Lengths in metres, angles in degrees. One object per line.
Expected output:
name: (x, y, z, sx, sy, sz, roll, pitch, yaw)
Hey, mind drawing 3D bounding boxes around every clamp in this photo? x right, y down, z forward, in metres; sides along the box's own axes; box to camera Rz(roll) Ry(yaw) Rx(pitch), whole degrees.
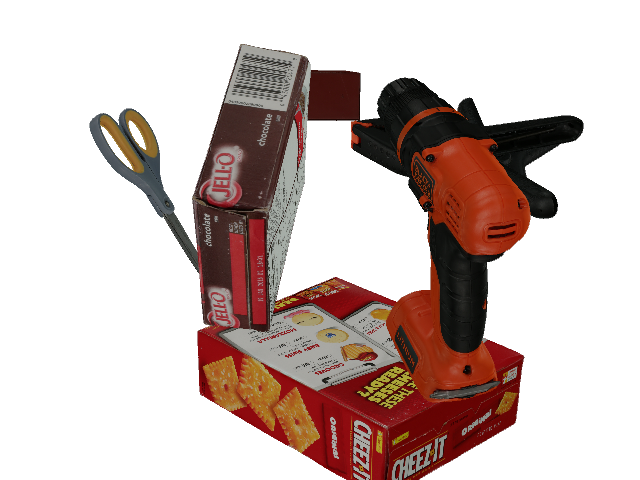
clamp: (0.132, -0.085, 0.965, 0.210, 0.036, 0.164, 14, 35, 23)
clamp: (0.182, -0.091, 1.163, 0.120, 0.039, 0.171, 22, 49, 19)

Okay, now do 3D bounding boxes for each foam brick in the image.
foam brick: (-0.002, -0.154, 1.129, 0.078, 0.051, 0.053, -2, 12, -19)

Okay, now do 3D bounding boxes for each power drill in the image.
power drill: (0.079, 0.000, 0.726, 0.057, 0.188, 0.184, -10, 35, -11)

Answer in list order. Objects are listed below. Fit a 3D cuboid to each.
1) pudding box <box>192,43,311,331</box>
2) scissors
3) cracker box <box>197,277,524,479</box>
pudding box: (-0.032, -0.026, 0.524, 0.039, 0.113, 0.090, 9, -41, 5)
scissors: (-0.155, -0.050, 1.055, 0.016, 0.201, 0.096, -26, 26, 25)
cracker box: (0.029, 0.111, 0.866, 0.163, 0.072, 0.214, -19, 29, -40)
